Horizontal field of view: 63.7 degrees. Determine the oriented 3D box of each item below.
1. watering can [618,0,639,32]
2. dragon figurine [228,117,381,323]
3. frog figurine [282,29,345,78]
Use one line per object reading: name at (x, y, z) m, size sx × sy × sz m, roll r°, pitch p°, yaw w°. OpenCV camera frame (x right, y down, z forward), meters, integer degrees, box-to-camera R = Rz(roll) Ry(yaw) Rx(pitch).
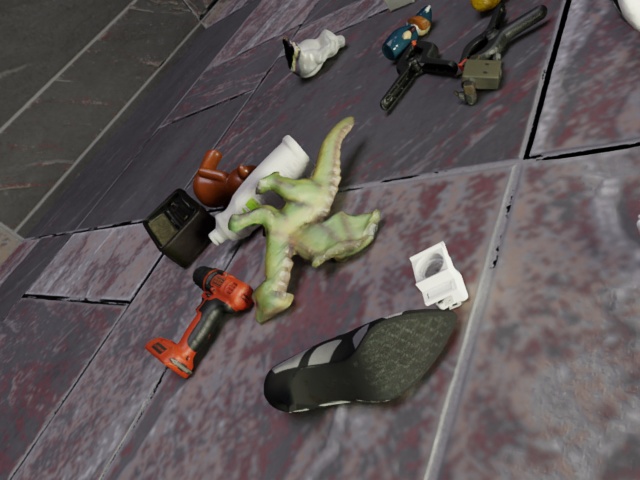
watering can at (0.479, -0.287, 0.609) m, size 0.224 × 0.103 × 0.351 m, roll -2°, pitch 77°, yaw 22°
dragon figurine at (0.003, -0.044, 0.873) m, size 0.245 × 0.120 × 0.414 m, roll 29°, pitch 75°, yaw 39°
frog figurine at (-0.011, -0.517, 1.430) m, size 0.160 × 0.121 × 0.138 m, roll -12°, pitch 17°, yaw -19°
